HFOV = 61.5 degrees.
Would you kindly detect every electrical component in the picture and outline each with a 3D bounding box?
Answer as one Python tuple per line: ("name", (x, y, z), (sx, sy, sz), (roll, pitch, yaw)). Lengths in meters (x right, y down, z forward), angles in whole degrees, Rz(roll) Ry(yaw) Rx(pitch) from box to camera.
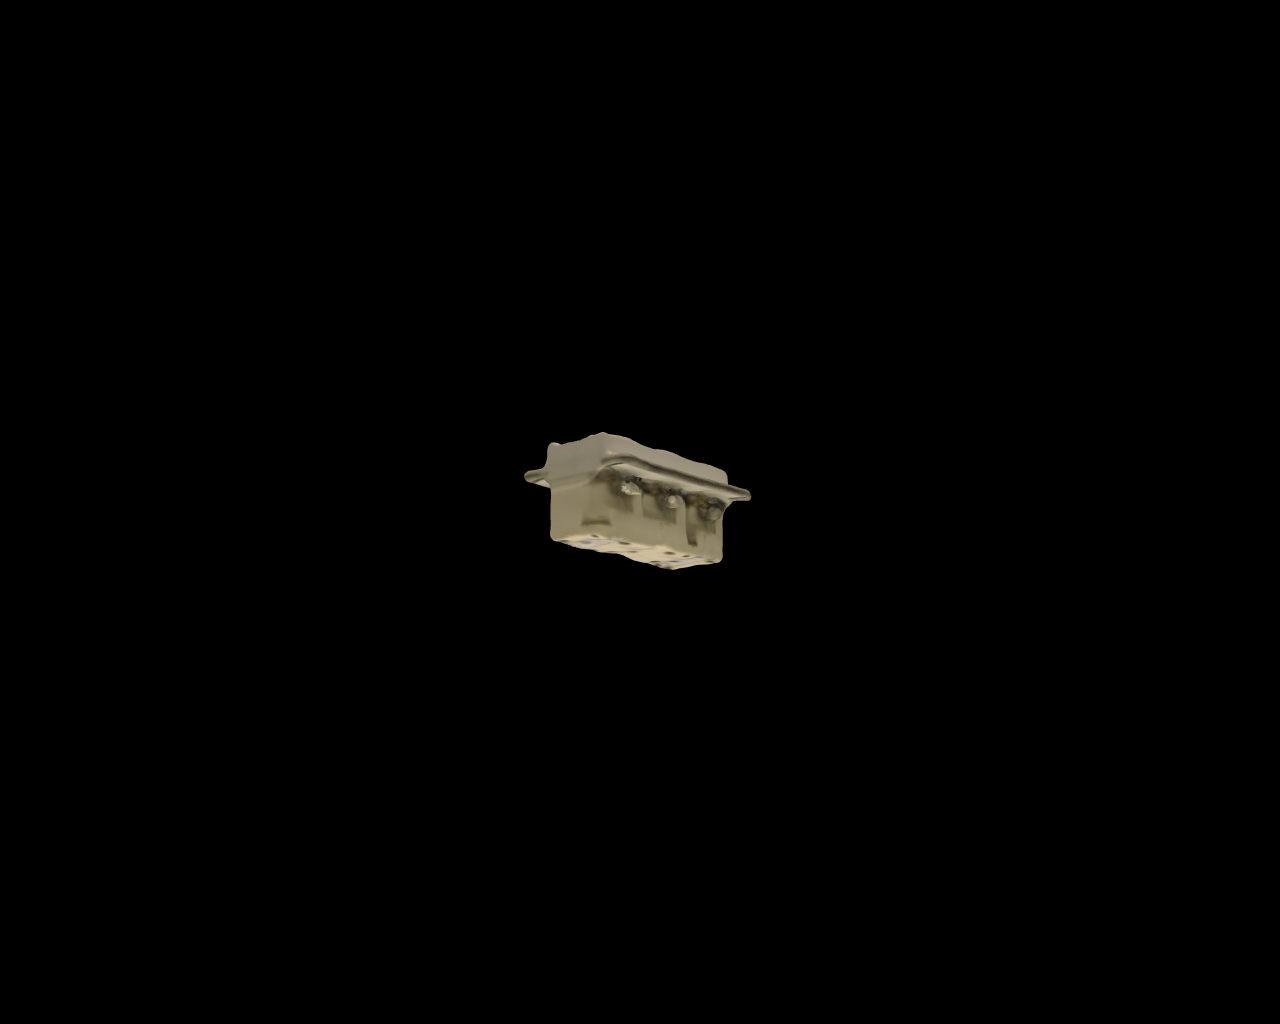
("electrical component", (0.001, -0.003, 0.650), (0.078, 0.063, 0.121), (-11, -17, 38))
